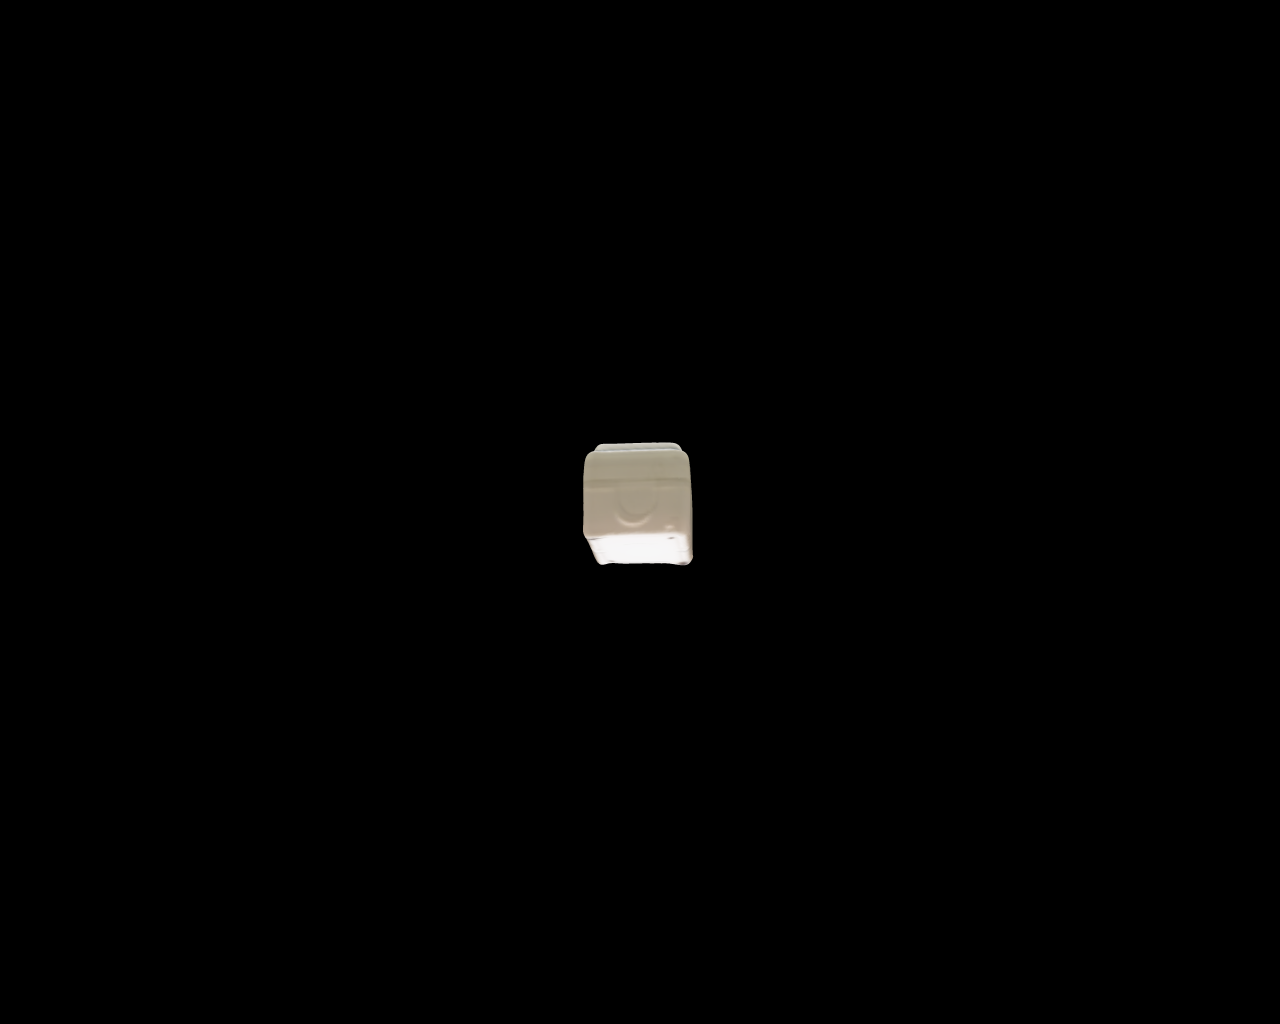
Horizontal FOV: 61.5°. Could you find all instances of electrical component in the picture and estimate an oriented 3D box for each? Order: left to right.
[{"bbox_3d":[0.001,-0.003,0.650,0.062,0.061,0.096,-1,-15,4],"label":"electrical component"}]
